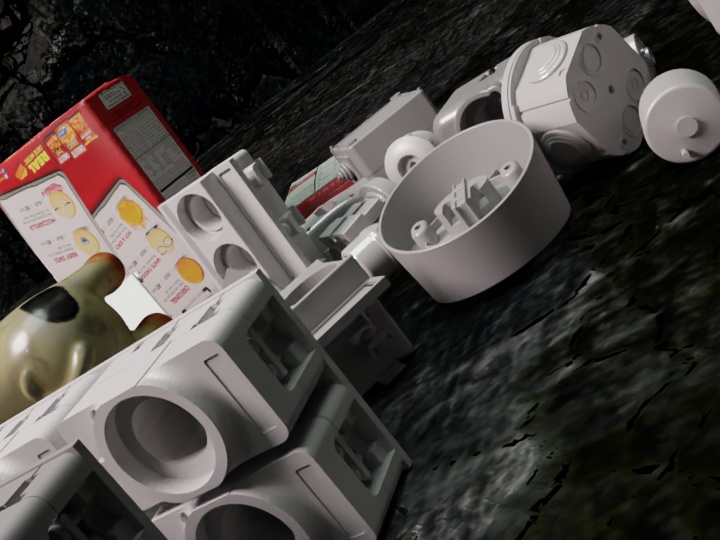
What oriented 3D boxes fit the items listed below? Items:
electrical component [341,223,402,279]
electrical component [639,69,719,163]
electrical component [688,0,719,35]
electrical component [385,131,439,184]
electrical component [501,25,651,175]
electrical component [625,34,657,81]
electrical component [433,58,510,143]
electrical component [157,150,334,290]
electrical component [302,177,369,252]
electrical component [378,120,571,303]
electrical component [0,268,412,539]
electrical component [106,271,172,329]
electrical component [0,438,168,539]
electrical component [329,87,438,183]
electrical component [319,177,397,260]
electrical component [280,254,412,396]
[{"bbox_3d":[0.000,0.000,0.695,0.061,0.035,0.035,-43,15,-14],"label":"electrical component"},{"bbox_3d":[0.163,-0.083,0.548,0.040,0.040,0.078,-32,15,21],"label":"electrical component"},{"bbox_3d":[0.211,-0.153,0.523,0.060,0.105,0.186,-26,17,38],"label":"electrical component"},{"bbox_3d":[0.050,-0.089,0.843,0.048,0.048,0.062,-29,9,31],"label":"electrical component"},{"bbox_3d":[0.124,-0.097,0.612,0.080,0.080,0.051,-46,21,-31],"label":"electrical component"},{"bbox_3d":[0.158,-0.124,0.695,0.065,0.044,0.044,-24,18,27],"label":"electrical component"},{"bbox_3d":[0.103,-0.112,0.765,0.095,0.053,0.059,-27,17,35],"label":"electrical component"},{"bbox_3d":[-0.071,-0.016,0.740,0.079,0.121,0.063,-26,15,38],"label":"electrical component"},{"bbox_3d":[-0.017,-0.032,0.821,0.077,0.043,0.079,-39,14,-5],"label":"electrical component"},{"bbox_3d":[0.061,-0.031,0.580,0.099,0.064,0.099,-35,14,10],"label":"electrical component"},{"bbox_3d":[-0.088,0.094,0.457,0.186,0.105,0.060,-30,16,28],"label":"electrical component"},{"bbox_3d":[-0.151,0.060,0.768,0.061,0.061,0.096,-40,49,-10],"label":"electrical component"},{"bbox_3d":[-0.146,0.153,0.409,0.186,0.105,0.060,-29,16,30],"label":"electrical component"},{"bbox_3d":[0.024,-0.099,0.900,0.096,0.061,0.062,-40,14,-10],"label":"electrical component"},{"bbox_3d":[0.009,-0.031,0.755,0.055,0.048,0.066,-50,17,-18],"label":"electrical component"},{"bbox_3d":[-0.037,0.056,0.544,0.121,0.063,0.079,-43,15,-22],"label":"electrical component"}]
